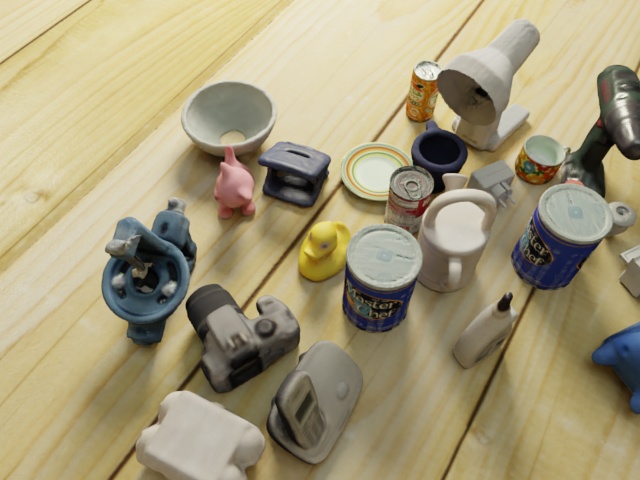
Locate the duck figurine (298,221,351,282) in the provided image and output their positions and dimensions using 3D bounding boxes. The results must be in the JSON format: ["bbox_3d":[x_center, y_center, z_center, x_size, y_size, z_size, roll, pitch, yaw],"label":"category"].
[{"bbox_3d":[0.008,0.003,0.882,0.077,0.086,0.105,31,62,18],"label":"duck figurine"}]

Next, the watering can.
[{"bbox_3d":[0.193,-0.018,0.835,0.101,0.194,0.172,-13,58,-9],"label":"watering can"}]

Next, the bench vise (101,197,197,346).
[{"bbox_3d":[-0.244,0.015,0.790,0.121,0.220,0.207,-7,57,-5],"label":"bench vise"}]

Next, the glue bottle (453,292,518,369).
[{"bbox_3d":[0.229,0.113,0.763,0.078,0.173,0.037,-27,61,-17],"label":"glue bottle"}]

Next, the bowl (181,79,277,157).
[{"bbox_3d":[-0.157,-0.203,1.019,0.167,0.075,0.167,1,57,-1],"label":"bowl"}]

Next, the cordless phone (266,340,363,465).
[{"bbox_3d":[-0.005,0.183,0.706,0.094,0.185,0.148,23,60,13],"label":"cordless phone"}]

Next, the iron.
[{"bbox_3d":[0.512,0.129,0.778,0.259,0.141,0.118,-23,60,-15],"label":"iron"}]

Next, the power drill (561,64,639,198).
[{"bbox_3d":[0.464,-0.161,0.924,0.075,0.208,0.229,11,58,6],"label":"power drill"}]

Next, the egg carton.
[{"bbox_3d":[-0.149,0.259,0.724,0.150,0.069,0.107,22,59,12],"label":"egg carton"}]

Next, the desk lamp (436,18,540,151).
[{"bbox_3d":[0.290,-0.258,0.981,0.117,0.214,0.203,39,64,22],"label":"desk lamp"}]

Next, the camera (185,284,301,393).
[{"bbox_3d":[-0.118,0.115,0.798,0.143,0.101,0.136,-30,62,-19],"label":"camera"}]

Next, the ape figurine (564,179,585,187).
[{"bbox_3d":[0.403,-0.063,0.929,0.078,0.092,0.076,-10,58,-7],"label":"ape figurine"}]

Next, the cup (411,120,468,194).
[{"bbox_3d":[0.192,-0.134,0.970,0.091,0.095,0.117,-6,57,-5],"label":"cup"}]

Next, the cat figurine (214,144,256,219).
[{"bbox_3d":[-0.139,-0.095,0.924,0.067,0.118,0.127,-8,58,-6],"label":"cat figurine"}]

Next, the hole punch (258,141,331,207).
[{"bbox_3d":[-0.042,-0.126,0.961,0.108,0.091,0.101,18,59,10],"label":"hole punch"}]
